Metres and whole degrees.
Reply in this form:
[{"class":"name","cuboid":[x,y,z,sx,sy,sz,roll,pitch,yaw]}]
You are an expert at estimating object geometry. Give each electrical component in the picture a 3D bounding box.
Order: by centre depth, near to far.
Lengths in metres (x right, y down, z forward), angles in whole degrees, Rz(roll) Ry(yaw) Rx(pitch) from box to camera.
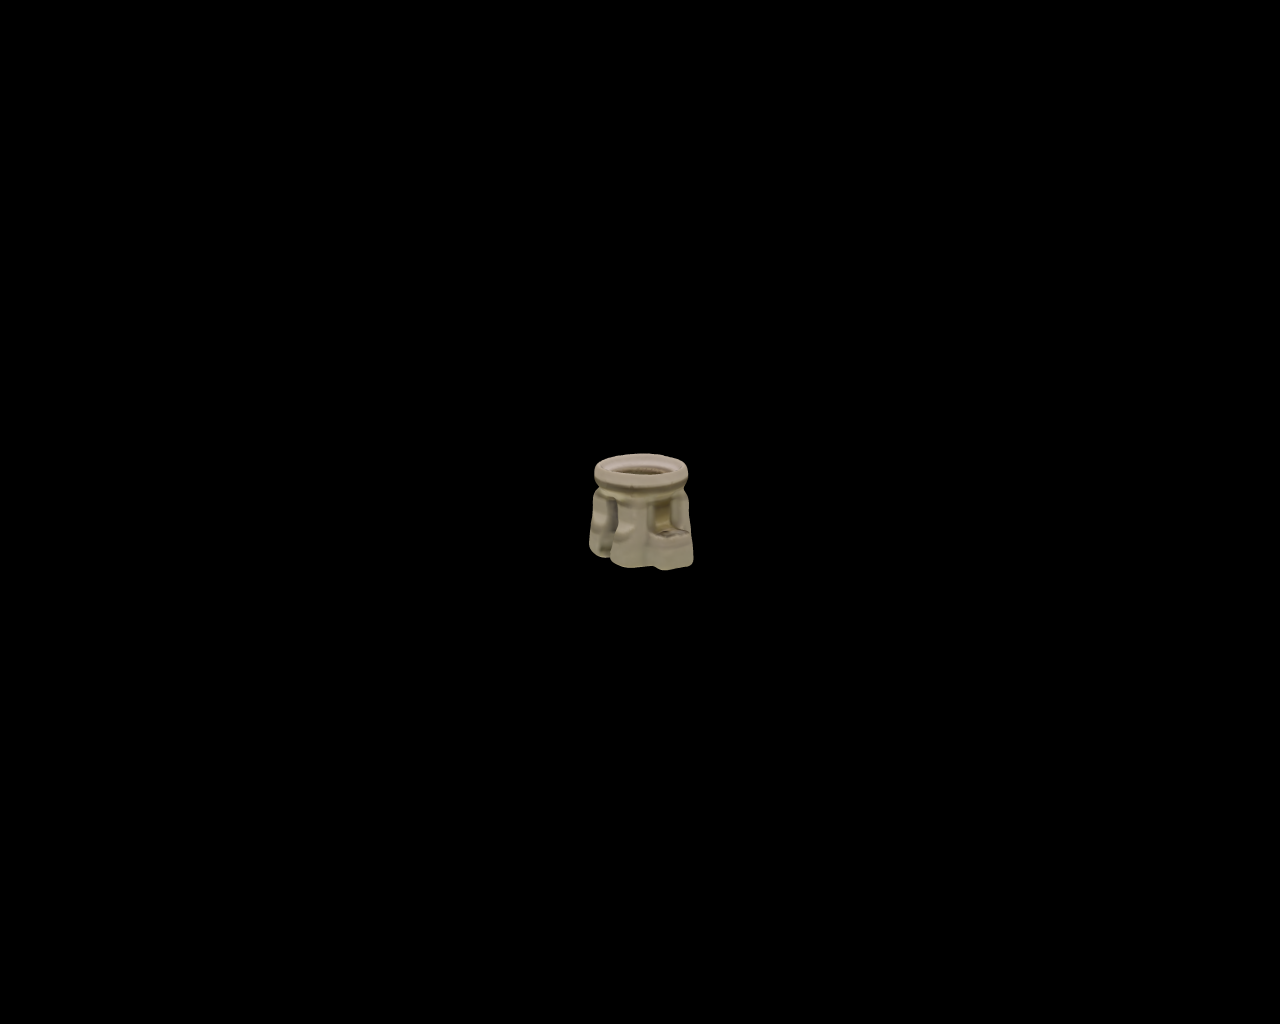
[{"class":"electrical component","cuboid":[0.001,-0.003,0.650,0.058,0.056,0.078,-11,19,-34]}]
